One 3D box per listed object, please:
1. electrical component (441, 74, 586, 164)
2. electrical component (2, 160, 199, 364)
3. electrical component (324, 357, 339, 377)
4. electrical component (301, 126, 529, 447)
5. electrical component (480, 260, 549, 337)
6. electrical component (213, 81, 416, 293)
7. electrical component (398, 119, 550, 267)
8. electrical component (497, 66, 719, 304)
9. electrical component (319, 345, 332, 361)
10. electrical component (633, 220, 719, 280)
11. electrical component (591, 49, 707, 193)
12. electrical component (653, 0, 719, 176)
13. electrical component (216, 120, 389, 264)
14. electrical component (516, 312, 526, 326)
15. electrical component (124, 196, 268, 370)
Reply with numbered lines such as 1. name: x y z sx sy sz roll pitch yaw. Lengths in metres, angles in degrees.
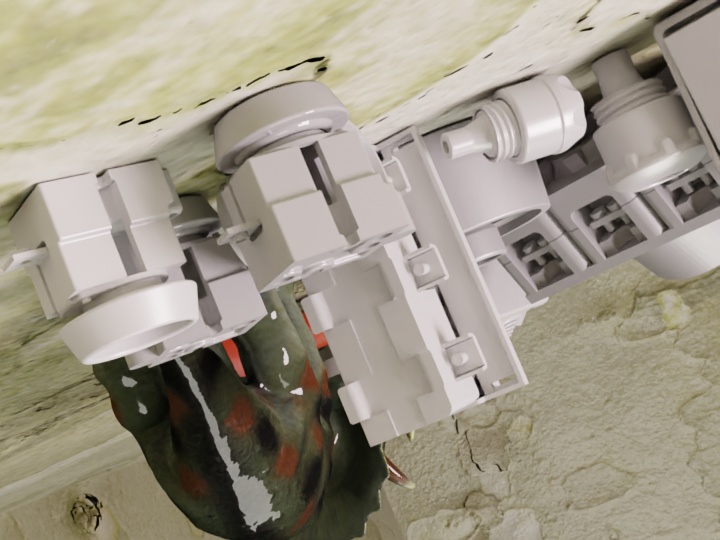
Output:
1. electrical component: 0.065 -0.062 0.466 0.061 0.035 0.035 -19 172 -14
2. electrical component: -0.084 -0.001 0.364 0.066 0.055 0.048 -17 171 -37
3. electrical component: 0.006 0.094 0.959 0.099 0.064 0.099 -7 160 -3
4. electrical component: 0.010 0.009 0.466 0.079 0.121 0.063 -26 173 24
5. electrical component: 0.060 0.003 0.683 0.048 0.099 0.100 -43 163 33
6. electrical component: -0.020 -0.029 0.359 0.066 0.055 0.048 -19 172 -27
7. electrical component: 0.044 -0.028 0.544 0.108 0.060 0.108 -22 173 -3
8. electrical component: 0.143 -0.054 0.583 0.150 0.061 0.089 -30 -164 46
9. electrical component: 0.005 0.054 1.037 0.150 0.061 0.089 -24 173 6
10. electrical component: 0.202 -0.044 0.649 0.108 0.060 0.108 -43 -159 21
11. electrical component: 0.126 -0.069 0.489 0.048 0.062 0.048 -22 173 -3
12. electrical component: 0.176 -0.076 0.456 0.062 0.096 0.061 -27 172 34
13. electrical component: -0.021 -0.027 0.414 0.055 0.045 0.045 -25 173 21
14. electrical component: 0.106 -0.002 0.824 0.057 0.078 0.113 19 -179 11
15. electrical component: -0.072 0.003 0.436 0.066 0.055 0.048 -20 172 -25
